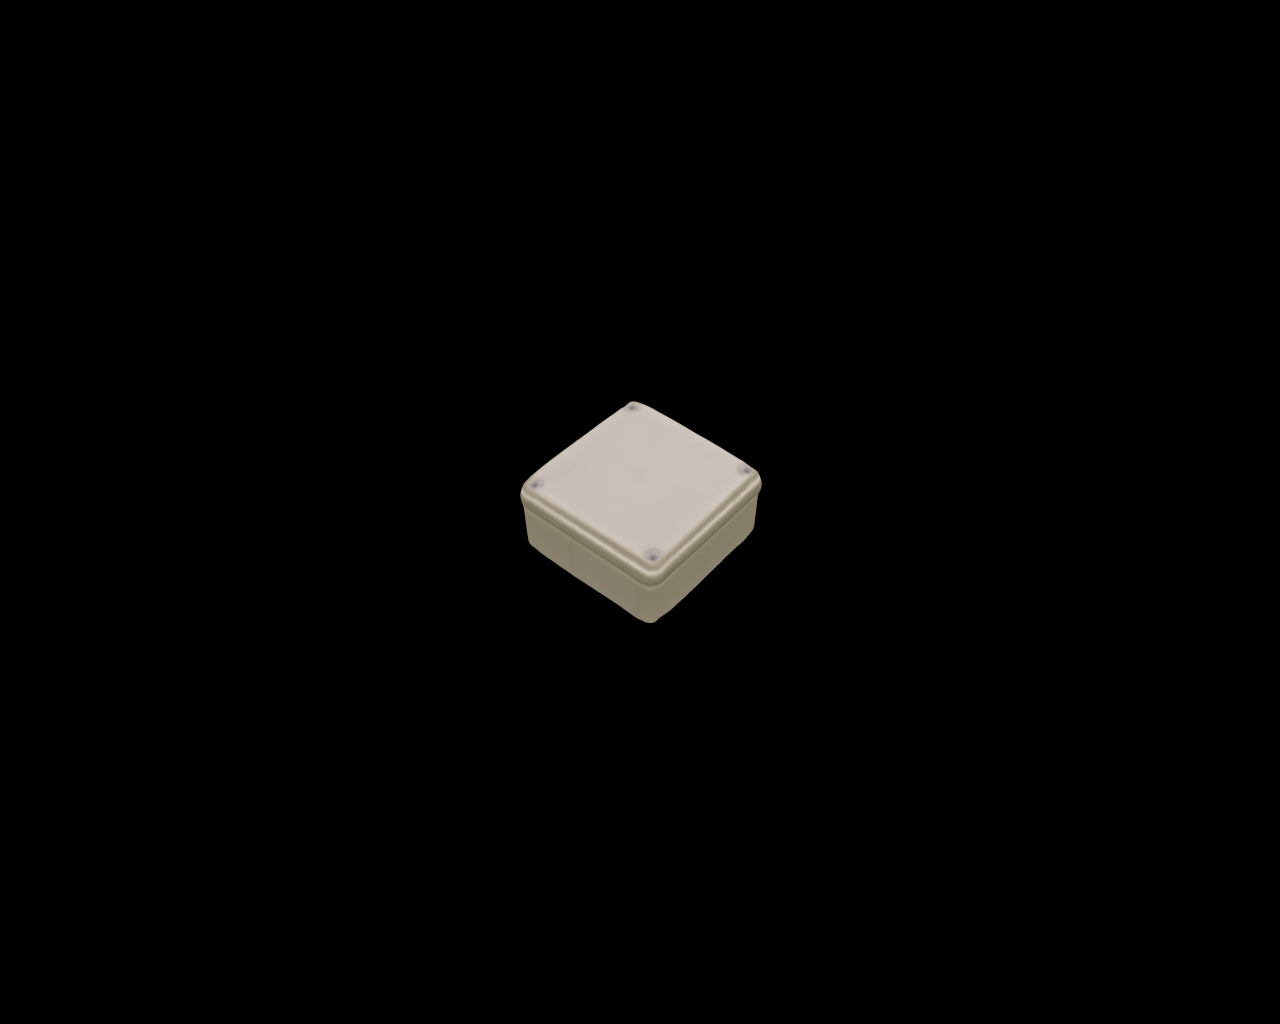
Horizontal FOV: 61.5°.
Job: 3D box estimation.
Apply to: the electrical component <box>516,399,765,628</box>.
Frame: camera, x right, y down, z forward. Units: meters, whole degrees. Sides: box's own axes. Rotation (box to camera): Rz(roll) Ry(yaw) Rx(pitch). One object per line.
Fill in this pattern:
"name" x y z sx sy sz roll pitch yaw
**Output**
"electrical component" 0.001 -0.003 0.650 0.109 0.056 0.109 32 54 27
